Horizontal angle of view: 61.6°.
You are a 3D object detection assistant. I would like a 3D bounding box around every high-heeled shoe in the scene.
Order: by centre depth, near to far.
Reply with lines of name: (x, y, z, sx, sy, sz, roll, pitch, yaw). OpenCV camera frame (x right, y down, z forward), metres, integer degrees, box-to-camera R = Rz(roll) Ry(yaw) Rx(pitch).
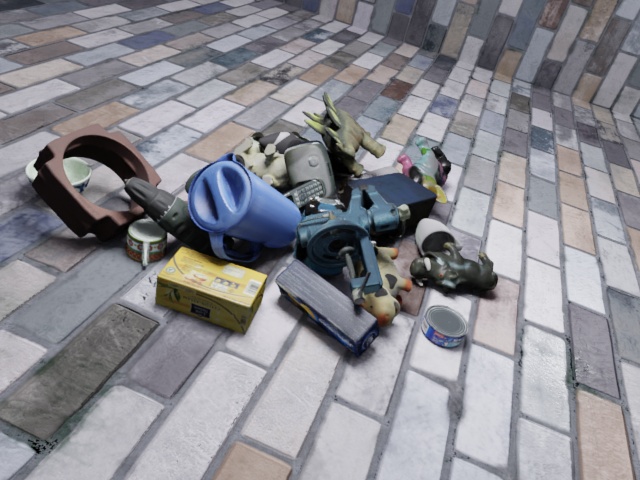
high-heeled shoe: (-0.031, -0.212, 1.404, 0.248, 0.086, 0.145, 3, 28, -35)

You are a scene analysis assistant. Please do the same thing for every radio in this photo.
radio: (0.159, -0.090, 1.261, 0.131, 0.073, 0.229, 38, 34, 30)

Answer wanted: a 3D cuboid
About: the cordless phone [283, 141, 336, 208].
cordless phone: (-0.061, -0.137, 1.235, 0.184, 0.146, 0.089, -32, 32, -27)

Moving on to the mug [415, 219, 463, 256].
mug: (0.273, -0.007, 1.249, 0.110, 0.080, 0.107, 5, 27, -10)

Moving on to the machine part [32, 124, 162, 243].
machine part: (-0.427, -0.110, 1.042, 0.201, 0.087, 0.201, 51, 36, -9)

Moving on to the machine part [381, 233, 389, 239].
machine part: (0.161, -0.056, 1.311, 0.084, 0.039, 0.139, 26, 33, 1)

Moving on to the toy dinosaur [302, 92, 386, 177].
toy dinosaur: (0.052, -0.248, 1.285, 0.198, 0.105, 0.472, 38, 13, -22)

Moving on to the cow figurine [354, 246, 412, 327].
cow figurine: (0.107, 0.086, 1.047, 0.127, 0.085, 0.195, 11, 37, -17)

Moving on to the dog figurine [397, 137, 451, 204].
dog figurine: (0.292, -0.150, 1.432, 0.191, 0.108, 0.219, 26, 41, -37)

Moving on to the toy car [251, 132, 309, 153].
toy car: (-0.110, -0.260, 1.479, 0.202, 0.056, 0.074, -7, 34, -31)

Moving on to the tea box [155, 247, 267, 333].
tea box: (-0.190, 0.086, 0.943, 0.170, 0.068, 0.098, 18, 34, 6)

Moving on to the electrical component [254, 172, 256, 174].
electrical component: (-0.205, -0.120, 1.221, 0.119, 0.074, 0.048, 6, 33, -7)

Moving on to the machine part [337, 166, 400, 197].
machine part: (0.132, -0.139, 1.380, 0.243, 0.079, 0.079, -22, 49, -40)

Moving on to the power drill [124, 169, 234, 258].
power drill: (-0.259, -0.073, 1.071, 0.232, 0.086, 0.207, 41, 17, -14)

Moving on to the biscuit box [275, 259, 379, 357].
biscuit box: (0.012, 0.120, 0.965, 0.203, 0.059, 0.063, 36, 69, 27)

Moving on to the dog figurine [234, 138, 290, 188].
dog figurine: (-0.120, -0.175, 1.340, 0.173, 0.121, 0.190, 19, 9, 28)

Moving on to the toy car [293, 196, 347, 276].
toy car: (-0.002, -0.003, 1.106, 0.109, 0.103, 0.161, 6, 79, -14)

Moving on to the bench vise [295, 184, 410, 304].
bench vise: (0.072, 0.012, 0.984, 0.224, 0.128, 0.241, -4, 48, -8)

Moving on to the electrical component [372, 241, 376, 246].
electrical component: (0.076, 0.016, 1.166, 0.102, 0.045, 0.078, 9, 36, -10)

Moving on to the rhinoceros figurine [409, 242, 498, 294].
rhinoceros figurine: (0.286, 0.069, 1.158, 0.190, 0.073, 0.112, 11, 45, -9)
